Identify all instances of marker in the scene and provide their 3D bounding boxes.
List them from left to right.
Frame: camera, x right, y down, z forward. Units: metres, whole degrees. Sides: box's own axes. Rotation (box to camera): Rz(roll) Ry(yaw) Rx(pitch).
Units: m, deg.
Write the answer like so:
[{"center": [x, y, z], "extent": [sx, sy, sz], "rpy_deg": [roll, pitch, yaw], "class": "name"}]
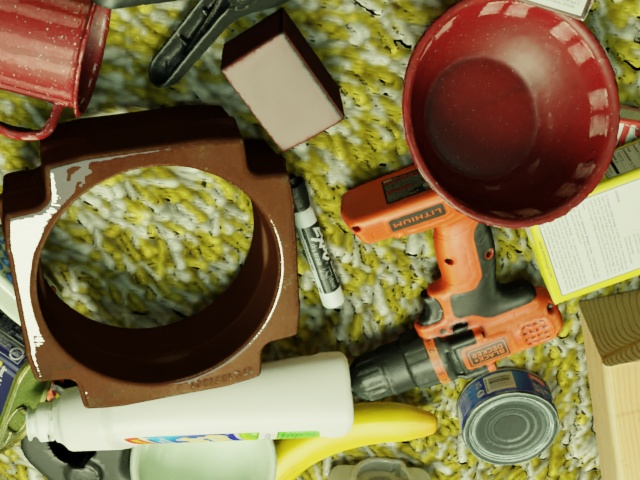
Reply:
[{"center": [-0.005, 0.001, 0.834], "extent": [0.020, 0.020, 0.121], "rpy_deg": [-16, 121, 6], "class": "marker"}]

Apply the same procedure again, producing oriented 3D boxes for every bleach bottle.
[{"center": [-0.103, 0.134, 0.851], "extent": [0.250, 0.102, 0.068], "rpy_deg": [-5, 77, -5], "class": "bleach bottle"}]

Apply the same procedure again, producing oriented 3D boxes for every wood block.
[{"center": [0.282, 0.150, 0.899], "extent": [0.091, 0.090, 0.206], "rpy_deg": [-12, 121, 6], "class": "wood block"}]

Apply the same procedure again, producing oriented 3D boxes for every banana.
[{"center": [0.006, 0.185, 0.930], "extent": [0.198, 0.037, 0.069], "rpy_deg": [-35, 95, 11], "class": "banana"}]

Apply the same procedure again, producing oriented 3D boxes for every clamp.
[{"center": [-0.193, 0.199, 0.934], "extent": [0.164, 0.036, 0.210], "rpy_deg": [-6, 119, 1], "class": "clamp"}, {"center": [-0.064, -0.170, 0.686], "extent": [0.171, 0.039, 0.120], "rpy_deg": [-35, 162, 8], "class": "clamp"}]

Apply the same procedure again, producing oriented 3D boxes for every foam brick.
[{"center": [-0.026, -0.111, 0.745], "extent": [0.051, 0.053, 0.078], "rpy_deg": [-30, 117, 15], "class": "foam brick"}]

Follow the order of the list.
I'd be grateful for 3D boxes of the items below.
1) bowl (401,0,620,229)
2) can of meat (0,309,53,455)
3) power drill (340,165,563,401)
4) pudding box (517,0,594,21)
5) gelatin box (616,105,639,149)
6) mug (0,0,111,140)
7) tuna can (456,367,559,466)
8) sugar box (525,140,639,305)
[{"center": [0.124, -0.088, 0.741], "extent": [0.162, 0.055, 0.162], "rpy_deg": [0, 90, -16], "class": "bowl"}, {"center": [-0.262, 0.105, 0.847], "extent": [0.084, 0.057, 0.102], "rpy_deg": [31, 118, 10], "class": "can of meat"}, {"center": [0.083, 0.035, 0.839], "extent": [0.184, 0.057, 0.187], "rpy_deg": [-22, 123, 6], "class": "power drill"}, {"center": [0.115, -0.185, 0.685], "extent": [0.113, 0.090, 0.039], "rpy_deg": [12, 119, -11], "class": "pudding box"}, {"center": [0.238, -0.061, 0.802], "extent": [0.089, 0.030, 0.073], "rpy_deg": [7, 122, -7], "class": "gelatin box"}, {"center": [-0.190, -0.124, 0.702], "extent": [0.081, 0.093, 0.117], "rpy_deg": [13, 92, -6], "class": "mug"}, {"center": [0.163, 0.154, 0.927], "extent": [0.086, 0.034, 0.086], "rpy_deg": [-1, 122, -2], "class": "tuna can"}, {"center": [0.239, -0.026, 0.779], "extent": [0.176, 0.048, 0.093], "rpy_deg": [-21, 124, 6], "class": "sugar box"}]
